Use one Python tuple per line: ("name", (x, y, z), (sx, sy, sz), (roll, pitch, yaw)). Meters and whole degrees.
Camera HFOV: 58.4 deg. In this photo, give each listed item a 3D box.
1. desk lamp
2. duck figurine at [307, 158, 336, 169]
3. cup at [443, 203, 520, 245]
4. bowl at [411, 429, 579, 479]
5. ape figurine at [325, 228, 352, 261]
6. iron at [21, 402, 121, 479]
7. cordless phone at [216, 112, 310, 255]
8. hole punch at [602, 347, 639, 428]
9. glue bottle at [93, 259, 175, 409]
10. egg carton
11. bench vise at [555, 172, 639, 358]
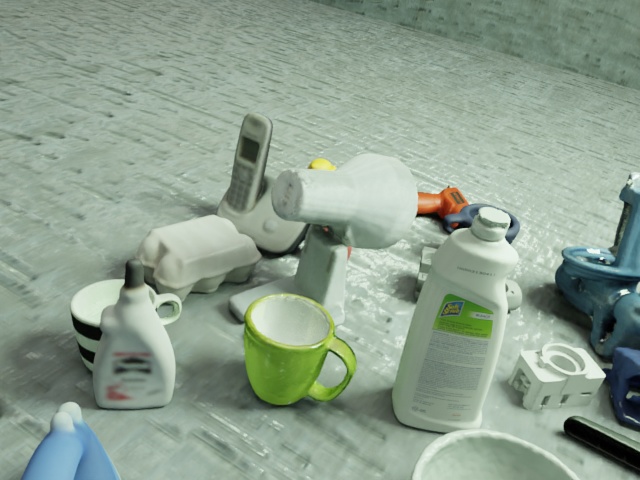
("desk lamp", (0.006, 0.003, 0.700), (0.204, 0.213, 0.117), (-17, 41, -37))
("duck figurine", (-0.008, -0.096, 0.976), (0.077, 0.086, 0.105), (31, 37, 30))
("cup", (0.237, 0.003, 0.881), (0.118, 0.095, 0.091), (3, 32, -11))
("bowl", (0.149, 0.248, 0.480), (0.167, 0.075, 0.167), (8, 32, -4))
("ape figurine", (0.017, -0.013, 0.844), (0.078, 0.092, 0.076), (-7, 35, -25))
("iron", (-0.185, 0.201, 0.392), (0.119, 0.141, 0.258), (2, 32, -14))
("cordless phone", (-0.074, -0.082, 0.840), (0.147, 0.185, 0.094), (25, 34, 22))
("hole punch", (0.402, 0.164, 0.674), (0.108, 0.091, 0.101), (14, 32, 6))
("glue bottle", (-0.177, 0.090, 0.544), (0.078, 0.173, 0.037), (0, 33, -16))
("egg carton", (-0.160, 0.023, 0.756), (0.151, 0.069, 0.107), (-19, 42, -39))
("bench vise", (0.418, 0.035, 0.762), (0.122, 0.220, 0.206), (-7, 35, -26))
